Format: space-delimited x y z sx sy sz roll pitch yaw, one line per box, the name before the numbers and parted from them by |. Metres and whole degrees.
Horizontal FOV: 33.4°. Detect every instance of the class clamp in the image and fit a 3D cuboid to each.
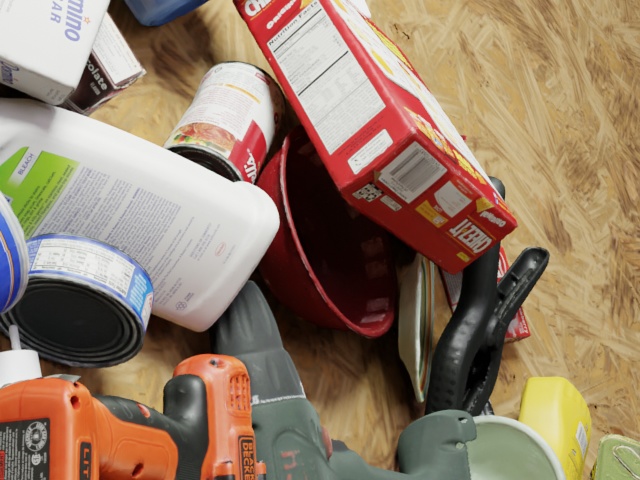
clamp | 0.125 0.062 0.846 0.210 0.036 0.164 -65 147 -18

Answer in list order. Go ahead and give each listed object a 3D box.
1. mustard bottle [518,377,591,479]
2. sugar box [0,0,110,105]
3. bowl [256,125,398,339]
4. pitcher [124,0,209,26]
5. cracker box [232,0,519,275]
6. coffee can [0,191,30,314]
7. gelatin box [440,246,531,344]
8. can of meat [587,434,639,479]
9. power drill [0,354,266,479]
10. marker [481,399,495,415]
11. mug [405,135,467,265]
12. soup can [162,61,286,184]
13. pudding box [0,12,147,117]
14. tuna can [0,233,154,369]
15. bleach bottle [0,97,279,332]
mustard bottle | 0.181 0.211 0.869 0.191 0.058 0.096 -67 145 -43
sugar box | -0.199 -0.148 0.556 0.176 0.048 0.093 25 71 -23
bowl | -0.005 0.001 0.771 0.162 0.055 0.162 46 33 -42
pitcher | -0.132 -0.284 0.751 0.243 0.149 0.145 60 1 -9
cracker box | 0.038 -0.093 0.779 0.164 0.072 0.214 32 23 -50
coffee can | -0.219 0.028 0.493 0.103 0.103 0.140 54 39 -11
gelatin box | 0.146 0.048 0.951 0.073 0.030 0.089 3 67 -47
can of meat | 0.245 0.227 0.884 0.057 0.084 0.102 17 32 10
power drill | -0.092 0.146 0.555 0.187 0.057 0.184 23 59 -61
marker | 0.131 0.125 0.899 0.020 0.020 0.121 0 69 -48
mug | 0.098 -0.033 0.910 0.081 0.093 0.117 62 2 -10
soup can | -0.069 -0.070 0.747 0.068 0.069 0.102 44 42 -22
pudding box | -0.171 -0.123 0.644 0.113 0.090 0.039 56 38 -10
tuna can | -0.137 0.034 0.596 0.086 0.086 0.033 36 43 -29
bleach bottle | -0.149 -0.035 0.615 0.250 0.102 0.068 29 9 -34
